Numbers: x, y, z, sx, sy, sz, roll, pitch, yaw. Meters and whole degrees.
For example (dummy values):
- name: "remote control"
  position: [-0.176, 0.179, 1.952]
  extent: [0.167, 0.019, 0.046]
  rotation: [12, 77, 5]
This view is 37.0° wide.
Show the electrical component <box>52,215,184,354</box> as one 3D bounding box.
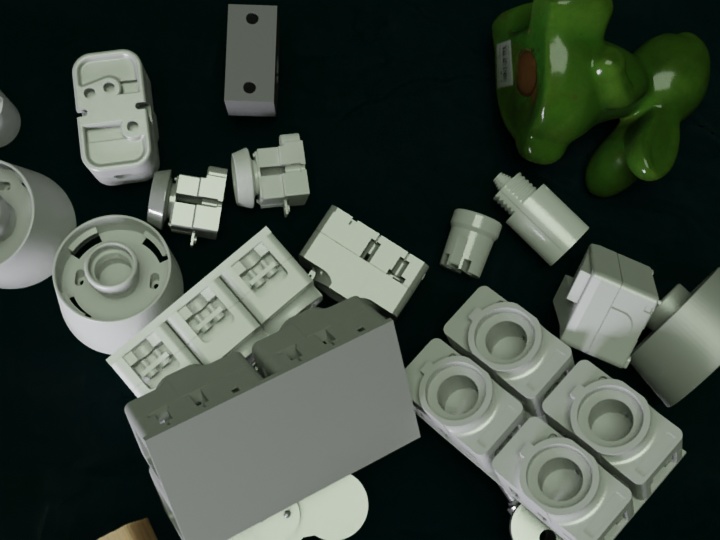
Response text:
- name: "electrical component"
  position: [-0.190, 0.009, 0.840]
  extent: [0.099, 0.064, 0.099]
  rotation: [1, 67, -2]

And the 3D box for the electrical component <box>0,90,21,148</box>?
- name: "electrical component"
  position: [-0.297, -0.127, 0.838]
  extent: [0.043, 0.081, 0.043]
  rotation: [0, 80, -2]

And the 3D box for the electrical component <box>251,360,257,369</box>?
- name: "electrical component"
  position: [-0.067, 0.085, 0.828]
  extent: [0.040, 0.046, 0.040]
  rotation: [0, 81, -2]

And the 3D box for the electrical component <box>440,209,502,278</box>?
- name: "electrical component"
  position: [0.087, -0.021, 0.855]
  extent: [0.040, 0.040, 0.046]
  rotation: [20, 86, 1]

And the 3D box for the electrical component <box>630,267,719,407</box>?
- name: "electrical component"
  position: [0.250, 0.045, 0.817]
  extent: [0.108, 0.108, 0.060]
  rotation: [-43, 78, -8]

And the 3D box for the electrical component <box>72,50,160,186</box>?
- name: "electrical component"
  position: [-0.191, -0.118, 0.851]
  extent: [0.054, 0.059, 0.095]
  rotation: [-8, 81, -3]

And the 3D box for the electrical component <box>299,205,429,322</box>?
- name: "electrical component"
  position: [0.000, 0.000, 0.842]
  extent: [0.089, 0.050, 0.055]
  rotation: [32, 81, 4]

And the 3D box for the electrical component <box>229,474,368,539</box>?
- name: "electrical component"
  position: [-0.062, 0.181, 0.798]
  extent: [0.138, 0.073, 0.052]
  rotation: [-8, 81, -3]

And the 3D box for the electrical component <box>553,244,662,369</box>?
- name: "electrical component"
  position: [0.186, 0.022, 0.827]
  extent: [0.061, 0.096, 0.061]
  rotation: [24, 110, 2]

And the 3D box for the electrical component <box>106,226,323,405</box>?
- name: "electrical component"
  position: [-0.105, 0.046, 0.811]
  extent: [0.150, 0.089, 0.061]
  rotation: [-40, 84, -8]

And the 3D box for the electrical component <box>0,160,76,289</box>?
- name: "electrical component"
  position: [-0.283, -0.037, 0.845]
  extent: [0.099, 0.064, 0.099]
  rotation: [-2, 79, 12]

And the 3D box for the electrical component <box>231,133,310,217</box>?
- name: "electrical component"
  position: [-0.072, -0.074, 0.856]
  extent: [0.055, 0.048, 0.066]
  rotation: [-6, 81, -11]

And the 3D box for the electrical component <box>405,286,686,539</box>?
- name: "electrical component"
  position: [0.129, 0.107, 0.788]
  extent: [0.186, 0.060, 0.105]
  rotation: [38, 80, 28]

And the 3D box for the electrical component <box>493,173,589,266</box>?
- name: "electrical component"
  position: [0.138, -0.047, 0.858]
  extent: [0.043, 0.043, 0.081]
  rotation: [-44, 85, -8]

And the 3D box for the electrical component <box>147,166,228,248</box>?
- name: "electrical component"
  position: [-0.137, -0.053, 0.850]
  extent: [0.055, 0.048, 0.066]
  rotation: [9, 80, -8]

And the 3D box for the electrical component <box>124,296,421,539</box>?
- name: "electrical component"
  position: [-0.060, 0.105, 0.764]
  extent: [0.186, 0.060, 0.105]
  rotation: [-25, 121, -19]
